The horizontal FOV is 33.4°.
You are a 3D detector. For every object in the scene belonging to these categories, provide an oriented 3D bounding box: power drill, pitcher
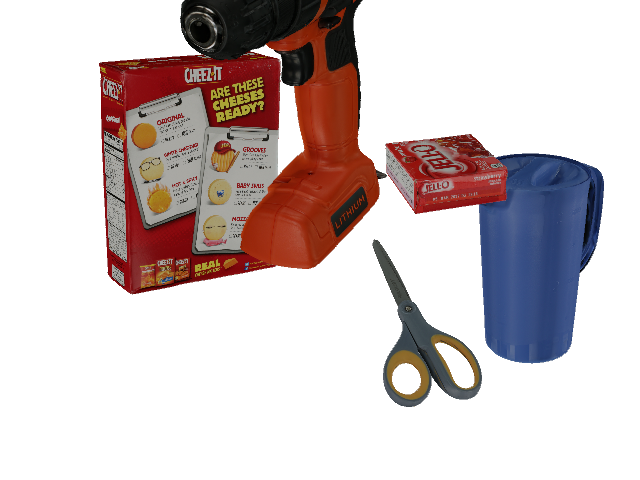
[{"bbox_3d":[-0.012,-0.081,0.588,0.057,0.188,0.184,17,36,23],"label":"power drill"},{"bbox_3d":[0.267,0.020,1.310,0.149,0.243,0.145,3,24,14],"label":"pitcher"}]

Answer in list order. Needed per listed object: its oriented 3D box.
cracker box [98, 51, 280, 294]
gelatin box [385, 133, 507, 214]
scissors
[{"bbox_3d":[-0.125,-0.069,1.033,0.163,0.214,0.072,-10,21,-32],"label":"cracker box"},{"bbox_3d":[0.097,-0.054,0.831,0.073,0.030,0.089,-7,25,-9],"label":"gelatin box"},{"bbox_3d":[0.071,0.081,1.001,0.096,0.016,0.202,-27,52,-19],"label":"scissors"}]
